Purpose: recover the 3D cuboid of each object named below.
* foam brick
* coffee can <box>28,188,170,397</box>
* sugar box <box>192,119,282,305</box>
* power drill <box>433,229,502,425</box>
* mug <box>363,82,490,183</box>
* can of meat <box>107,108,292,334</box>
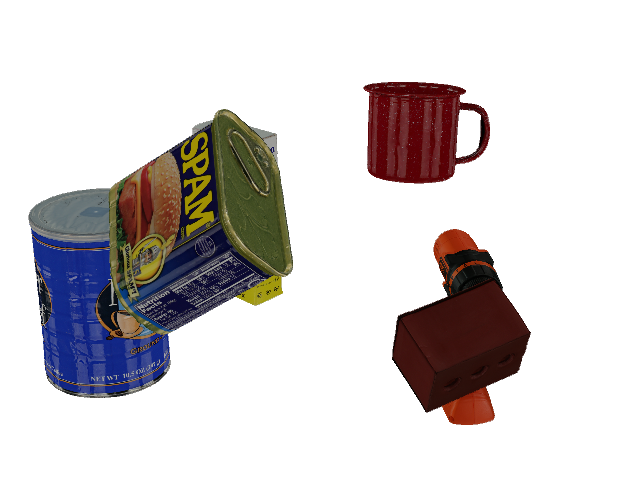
[{"bbox_3d":[0.095,0.072,0.730,0.078,0.051,0.053,-21,-36,-18],"label":"foam brick"},{"bbox_3d":[-0.176,0.040,0.859,0.103,0.140,0.103,0,22,0],"label":"coffee can"},{"bbox_3d":[-0.085,-0.030,1.098,0.048,0.176,0.093,-24,30,-38],"label":"sugar box"},{"bbox_3d":[0.161,0.101,1.150,0.057,0.188,0.184,-2,25,-5],"label":"power drill"},{"bbox_3d":[0.097,-0.099,0.980,0.117,0.081,0.093,2,15,3],"label":"mug"},{"bbox_3d":[-0.069,-0.009,0.587,0.084,0.102,0.057,-29,-44,22],"label":"can of meat"}]
